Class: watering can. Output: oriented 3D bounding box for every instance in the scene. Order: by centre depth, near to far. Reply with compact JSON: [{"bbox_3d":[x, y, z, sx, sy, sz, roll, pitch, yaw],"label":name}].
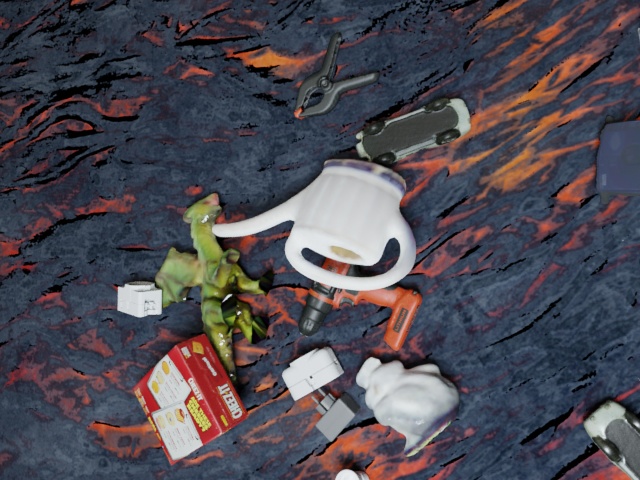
[{"bbox_3d":[0.003,-0.044,0.874,0.349,0.102,0.228,18,67,17],"label":"watering can"}]

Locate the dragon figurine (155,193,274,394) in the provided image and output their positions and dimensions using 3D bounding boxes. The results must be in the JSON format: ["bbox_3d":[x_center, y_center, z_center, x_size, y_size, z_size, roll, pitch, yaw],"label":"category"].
[{"bbox_3d":[-0.223,0.114,0.982,0.243,0.122,0.410,10,91,35],"label":"dragon figurine"}]

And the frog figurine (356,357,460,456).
[{"bbox_3d":[0.141,0.245,0.837,0.139,0.120,0.161,-31,66,-20],"label":"frog figurine"}]
